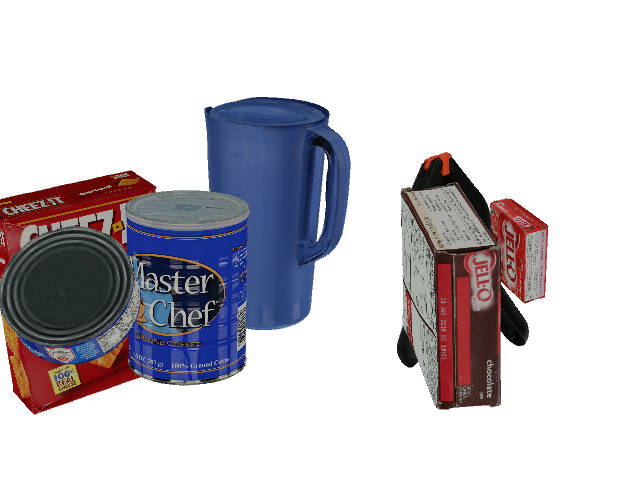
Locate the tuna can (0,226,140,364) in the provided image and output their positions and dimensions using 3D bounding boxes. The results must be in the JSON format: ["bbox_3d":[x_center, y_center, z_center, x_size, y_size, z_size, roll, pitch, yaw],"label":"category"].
[{"bbox_3d":[-0.160,0.036,0.687,0.086,0.086,0.034,0,-30,4],"label":"tuna can"}]

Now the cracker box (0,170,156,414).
[{"bbox_3d":[-0.244,0.052,1.101,0.163,0.214,0.072,-16,27,-31],"label":"cracker box"}]

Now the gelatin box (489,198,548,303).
[{"bbox_3d":[0.207,0.010,1.124,0.030,0.089,0.073,-14,30,-16],"label":"gelatin box"}]

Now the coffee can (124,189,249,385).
[{"bbox_3d":[-0.112,0.037,0.903,0.103,0.140,0.103,2,17,-1],"label":"coffee can"}]

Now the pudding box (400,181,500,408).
[{"bbox_3d":[0.070,0.027,0.584,0.039,0.090,0.113,-4,20,-5],"label":"pudding box"}]

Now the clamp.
[{"bbox_3d":[0.098,0.019,0.858,0.120,0.171,0.039,-17,-1,-31],"label":"clamp"}]

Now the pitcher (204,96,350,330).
[{"bbox_3d":[-0.052,-0.028,1.161,0.145,0.243,0.149,-1,20,-9],"label":"pitcher"}]
